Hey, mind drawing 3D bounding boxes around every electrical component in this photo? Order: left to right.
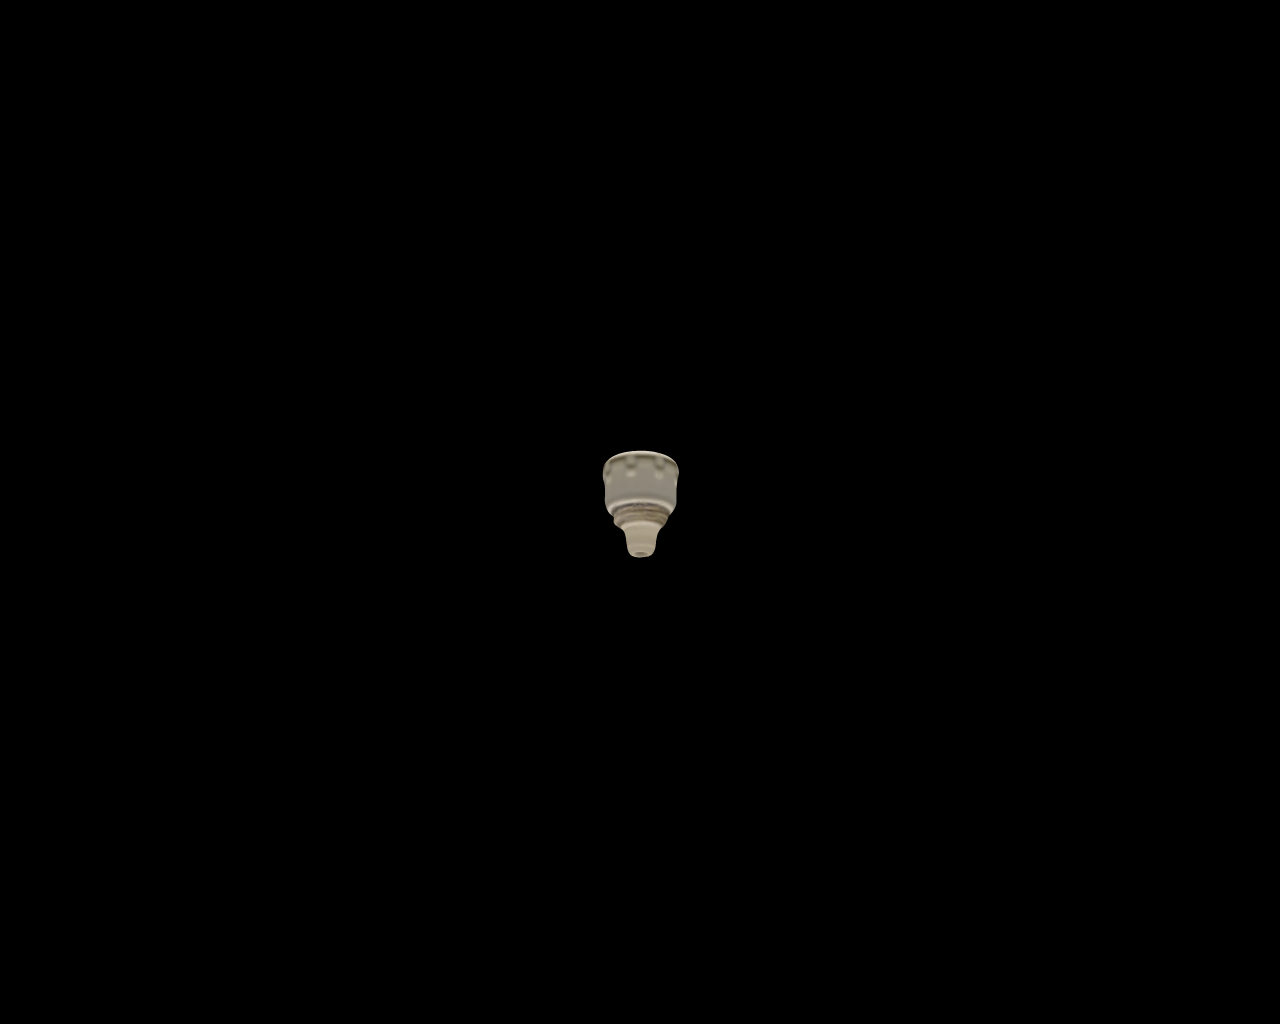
[{"bbox_3d":[0.001,-0.003,0.650,0.048,0.062,0.048,0,-19,0],"label":"electrical component"}]
